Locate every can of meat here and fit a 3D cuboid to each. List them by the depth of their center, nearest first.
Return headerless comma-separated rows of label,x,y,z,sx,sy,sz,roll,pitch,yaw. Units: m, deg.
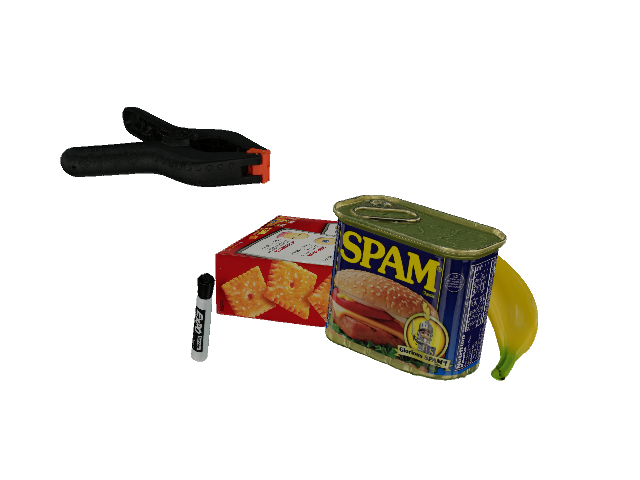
can of meat,0.053,0.027,0.635,0.102,0.084,0.057,20,23,34

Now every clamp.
clamp,-0.129,-0.072,0.899,0.172,0.039,0.120,13,37,25

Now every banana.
banana,0.112,0.027,0.835,0.069,0.037,0.198,-15,41,-24

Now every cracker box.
cracker box,0.025,0.034,1.059,0.214,0.072,0.164,7,16,19

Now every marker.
marker,-0.131,0.085,1.186,0.020,0.121,0.020,6,37,-5
